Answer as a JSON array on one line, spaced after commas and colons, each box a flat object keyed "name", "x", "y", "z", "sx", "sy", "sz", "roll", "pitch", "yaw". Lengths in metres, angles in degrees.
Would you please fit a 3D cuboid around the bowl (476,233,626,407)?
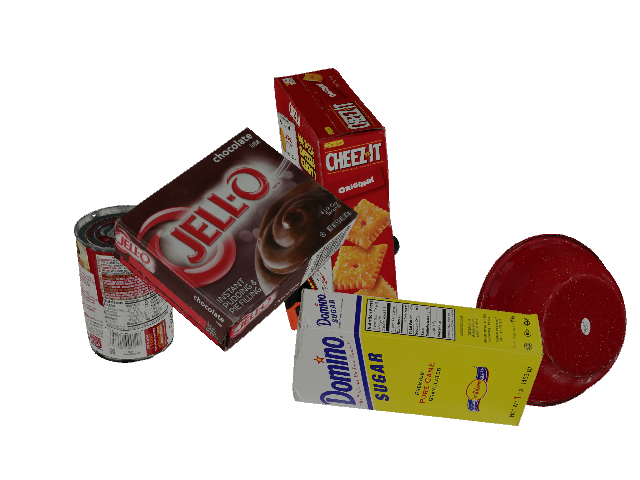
[{"name": "bowl", "x": 0.222, "y": 0.075, "z": 0.968, "sx": 0.161, "sy": 0.162, "sz": 0.055, "roll": 0, "pitch": 2, "yaw": -24}]

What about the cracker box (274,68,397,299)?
[{"name": "cracker box", "x": 0.017, "y": -0.038, "z": 1.034, "sx": 0.072, "sy": 0.214, "sz": 0.164, "roll": -13, "pitch": 31, "yaw": -12}]

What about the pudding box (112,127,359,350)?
[{"name": "pudding box", "x": -0.048, "y": -0.003, "z": 0.610, "sx": 0.090, "sy": 0.039, "sz": 0.113, "roll": 39, "pitch": 51, "yaw": 14}]

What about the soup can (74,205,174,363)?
[{"name": "soup can", "x": -0.148, "y": 0.034, "z": 0.813, "sx": 0.068, "sy": 0.102, "sz": 0.068, "roll": 0, "pitch": 29, "yaw": 0}]

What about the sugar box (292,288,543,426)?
[{"name": "sugar box", "x": 0.069, "y": 0.089, "z": 0.796, "sx": 0.176, "sy": 0.048, "sz": 0.093, "roll": 4, "pitch": -45, "yaw": -1}]

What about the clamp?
[{"name": "clamp", "x": 0.018, "y": 0.040, "z": 1.229, "sx": 0.120, "sy": 0.039, "sz": 0.171, "roll": -6, "pitch": 35, "yaw": 27}]
